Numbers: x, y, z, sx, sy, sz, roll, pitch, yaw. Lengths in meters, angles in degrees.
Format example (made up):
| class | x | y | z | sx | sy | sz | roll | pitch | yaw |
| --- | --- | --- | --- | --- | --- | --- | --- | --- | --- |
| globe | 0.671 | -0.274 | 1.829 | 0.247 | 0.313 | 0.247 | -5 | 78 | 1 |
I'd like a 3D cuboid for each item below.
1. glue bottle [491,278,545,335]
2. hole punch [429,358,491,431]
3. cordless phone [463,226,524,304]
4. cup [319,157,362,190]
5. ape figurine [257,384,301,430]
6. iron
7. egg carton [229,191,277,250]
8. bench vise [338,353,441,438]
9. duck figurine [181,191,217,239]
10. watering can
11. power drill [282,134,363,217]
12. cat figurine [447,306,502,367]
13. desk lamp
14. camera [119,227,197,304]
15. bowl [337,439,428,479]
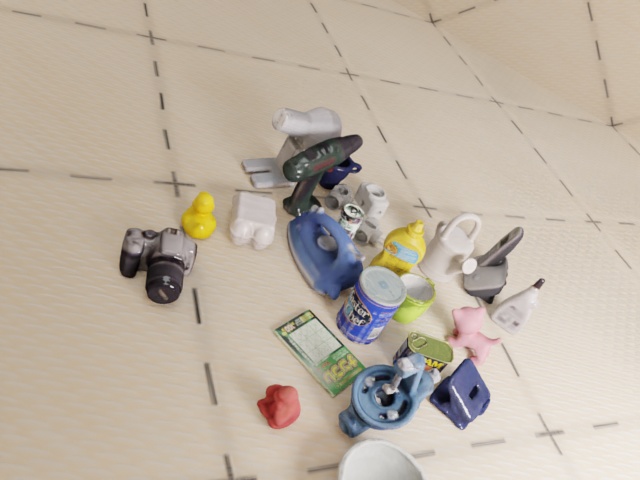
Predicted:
| class | x | y | z | sx | sy | sz | roll | pitch | yaw |
| --- | --- | --- | --- | --- | --- | --- | --- | --- | --- |
| glue bottle | 0.483 | 0.151 | 1.366 | 0.078 | 0.173 | 0.037 | 38 | 41 | 14 |
| hole punch | 0.296 | 0.310 | 1.158 | 0.101 | 0.091 | 0.109 | 41 | 42 | 16 |
| cordless phone | 0.443 | 0.056 | 1.436 | 0.094 | 0.185 | 0.148 | 26 | 40 | -1 |
| cup | 0.046 | -0.182 | 1.547 | 0.118 | 0.095 | 0.091 | 10 | 43 | -19 |
| ape figurine | -0.064 | 0.282 | 0.992 | 0.076 | 0.092 | 0.078 | 19 | 40 | -8 |
| iron | 0.012 | 0.005 | 1.292 | 0.119 | 0.141 | 0.257 | -12 | 53 | -37 |
| egg carton | -0.154 | -0.047 | 1.314 | 0.107 | 0.069 | 0.150 | 12 | 42 | -16 |
| bench vise | 0.143 | 0.253 | 1.036 | 0.121 | 0.219 | 0.208 | 41 | 42 | 17 |
| duck figurine | -0.260 | -0.062 | 1.260 | 0.078 | 0.086 | 0.104 | 11 | 42 | -18 |
| watering can | 0.333 | 0.014 | 1.415 | 0.101 | 0.194 | 0.172 | -12 | 53 | -37 |
| power drill | -0.008 | -0.159 | 1.405 | 0.230 | 0.208 | 0.075 | -23 | 60 | -43 |
| cat figurine | 0.343 | 0.201 | 1.279 | 0.127 | 0.117 | 0.067 | 37 | 41 | 13 |
| desk lamp | -0.068 | -0.243 | 1.459 | 0.204 | 0.213 | 0.117 | -10 | 51 | -35 |
| camera | -0.312 | 0.046 | 1.105 | 0.143 | 0.100 | 0.136 | 10 | 42 | -19 |
| bowl | 0.095 | 0.421 | 0.944 | 0.168 | 0.074 | 0.167 | 15 | 41 | -13 |
